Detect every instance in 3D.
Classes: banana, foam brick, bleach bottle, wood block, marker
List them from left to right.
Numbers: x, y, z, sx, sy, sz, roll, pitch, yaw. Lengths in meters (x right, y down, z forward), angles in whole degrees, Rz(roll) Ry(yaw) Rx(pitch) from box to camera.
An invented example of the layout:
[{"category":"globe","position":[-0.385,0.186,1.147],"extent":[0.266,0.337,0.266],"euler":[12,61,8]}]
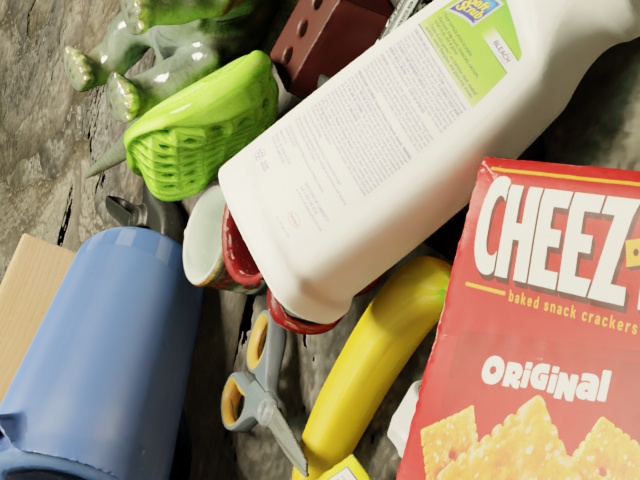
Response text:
[{"category":"wood block","position":[-0.272,0.106,0.988],"extent":[0.090,0.090,0.206],"euler":[-56,18,41]},{"category":"foam brick","position":[0.009,-0.135,0.718],"extent":[0.078,0.051,0.053],"euler":[-58,35,29]},{"category":"banana","position":[0.030,0.070,0.598],"extent":[0.198,0.037,0.069],"euler":[-61,1,39]},{"category":"marker","position":[0.053,-0.140,0.679],"extent":[0.121,0.020,0.020],"euler":[-59,34,27]},{"category":"bleach bottle","position":[0.070,-0.068,0.527],"extent":[0.251,0.068,0.103],"euler":[-36,63,17]}]

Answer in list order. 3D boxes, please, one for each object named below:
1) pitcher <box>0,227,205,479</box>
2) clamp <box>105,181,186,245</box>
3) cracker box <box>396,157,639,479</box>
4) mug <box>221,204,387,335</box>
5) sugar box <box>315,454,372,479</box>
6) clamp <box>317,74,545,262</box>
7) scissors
[{"category":"pitcher","position":[-0.152,0.112,0.781],"extent":[0.242,0.145,0.149],"euler":[-80,5,-48]},{"category":"clamp","position":[-0.146,-0.026,0.946],"extent":[0.120,0.039,0.171],"euler":[-62,37,30]},{"category":"cracker box","position":[0.111,0.078,0.443],"extent":[0.164,0.072,0.214],"euler":[14,90,59]},{"category":"mug","position":[-0.004,0.001,0.656],"extent":[0.093,0.081,0.117],"euler":[-25,57,53]},{"category":"sugar box","position":[-0.029,0.198,0.553],"extent":[0.176,0.048,0.093],"euler":[-34,36,-7]},{"category":"clamp","position":[0.067,-0.061,0.602],"extent":[0.165,0.036,0.210],"euler":[-33,53,39]},{"category":"scissors","position":[-0.027,0.091,0.685],"extent":[0.202,0.016,0.096],"euler":[-12,61,70]}]
